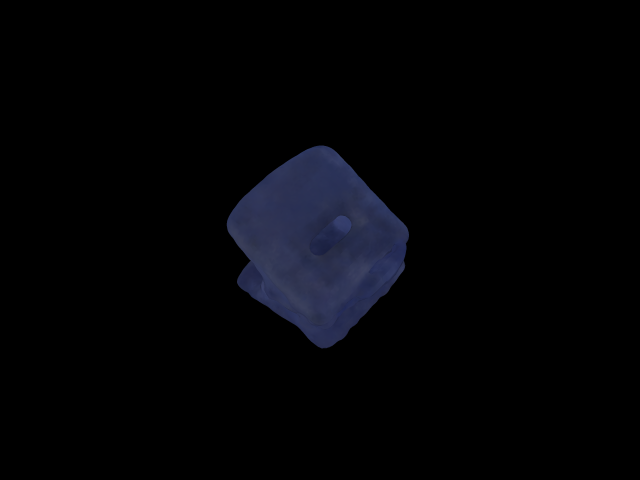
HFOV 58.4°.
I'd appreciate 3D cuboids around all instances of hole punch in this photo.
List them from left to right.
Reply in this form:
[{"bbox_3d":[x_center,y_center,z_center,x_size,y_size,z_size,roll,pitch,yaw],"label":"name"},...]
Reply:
[{"bbox_3d":[0.004,0.001,0.400,0.100,0.091,0.109,33,58,24],"label":"hole punch"}]
